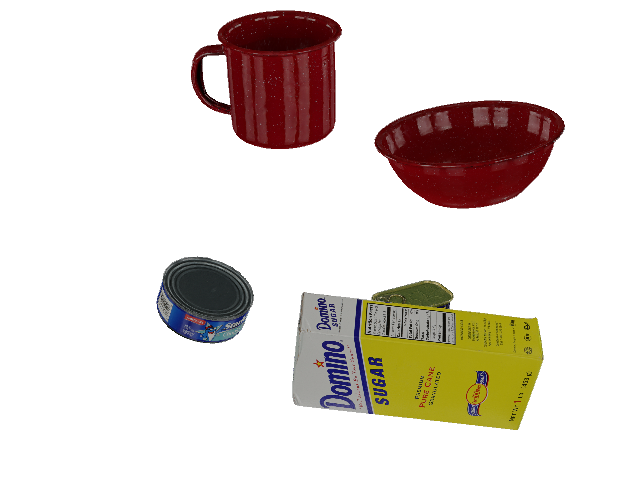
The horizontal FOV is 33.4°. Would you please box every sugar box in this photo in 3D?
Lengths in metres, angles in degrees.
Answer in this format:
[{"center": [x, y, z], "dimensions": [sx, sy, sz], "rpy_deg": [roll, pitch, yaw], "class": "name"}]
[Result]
[{"center": [0.068, 0.092, 0.795], "dimensions": [0.176, 0.048, 0.093], "rpy_deg": [4, -45, -1], "class": "sugar box"}]

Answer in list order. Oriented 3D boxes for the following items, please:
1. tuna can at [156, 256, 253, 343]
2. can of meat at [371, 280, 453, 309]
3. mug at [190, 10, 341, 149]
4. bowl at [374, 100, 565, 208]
[{"center": [-0.107, 0.055, 0.986], "dimensions": [0.086, 0.034, 0.086], "rpy_deg": [15, 34, -11], "class": "tuna can"}, {"center": [0.113, 0.106, 1.340], "dimensions": [0.101, 0.084, 0.058], "rpy_deg": [-13, 30, -27], "class": "can of meat"}, {"center": [-0.042, -0.122, 0.818], "dimensions": [0.117, 0.081, 0.093], "rpy_deg": [1, 31, 4], "class": "mug"}, {"center": [0.130, -0.070, 0.922], "dimensions": [0.162, 0.055, 0.162], "rpy_deg": [-8, 24, 3], "class": "bowl"}]
